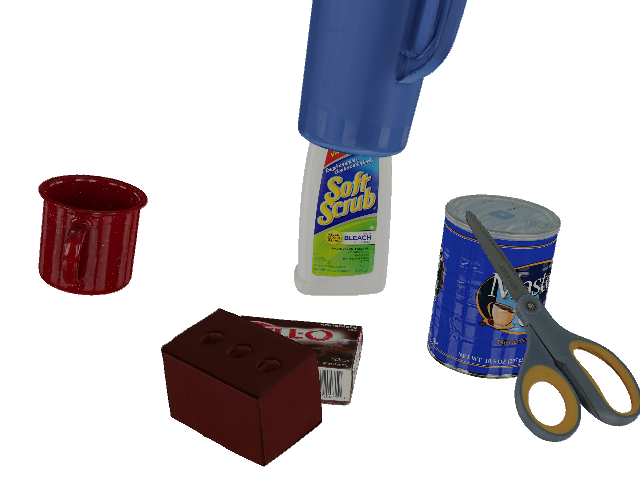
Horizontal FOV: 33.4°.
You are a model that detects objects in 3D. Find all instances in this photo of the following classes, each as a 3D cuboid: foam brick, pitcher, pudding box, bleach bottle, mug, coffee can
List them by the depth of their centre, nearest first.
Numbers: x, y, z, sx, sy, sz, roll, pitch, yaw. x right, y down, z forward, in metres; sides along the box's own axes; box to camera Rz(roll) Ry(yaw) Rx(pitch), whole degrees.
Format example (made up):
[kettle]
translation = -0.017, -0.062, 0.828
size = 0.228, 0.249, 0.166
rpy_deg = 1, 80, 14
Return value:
[foam brick]
translation = -0.045, 0.084, 0.616
size = 0.078, 0.051, 0.052
rpy_deg = 20, 36, 33
[pudding box]
translation = -0.024, 0.100, 0.909
size = 0.113, 0.039, 0.090
rpy_deg = 6, 20, 6
[mug]
translation = -0.202, 0.000, 0.922
size = 0.093, 0.081, 0.117
rpy_deg = 9, 21, -5
[coffee can]
translation = 0.156, 0.040, 0.975
size = 0.103, 0.140, 0.103
rpy_deg = 4, 21, -2
[pitcher]
translation = 0.057, -0.203, 0.997
size = 0.145, 0.243, 0.149
rpy_deg = 11, 17, 2
[bleach bottle]
translation = 0.022, -0.068, 1.093
size = 0.102, 0.251, 0.068
rpy_deg = 0, 25, 1

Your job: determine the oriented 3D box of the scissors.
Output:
[scissors]
translation = 0.144, 0.066, 0.779
size = 0.096, 0.202, 0.016
rpy_deg = -33, -27, -23
